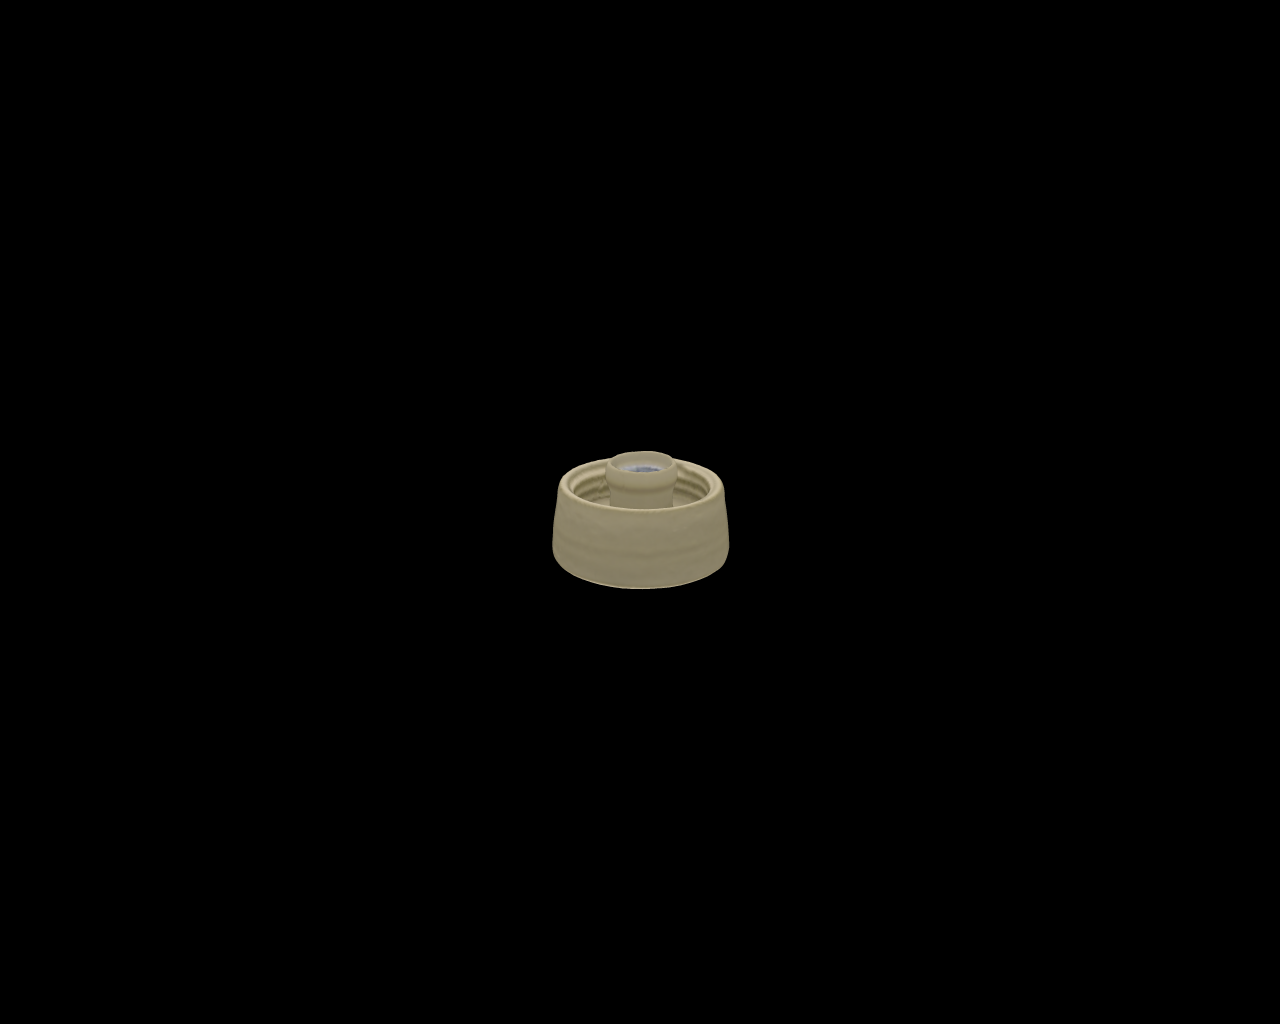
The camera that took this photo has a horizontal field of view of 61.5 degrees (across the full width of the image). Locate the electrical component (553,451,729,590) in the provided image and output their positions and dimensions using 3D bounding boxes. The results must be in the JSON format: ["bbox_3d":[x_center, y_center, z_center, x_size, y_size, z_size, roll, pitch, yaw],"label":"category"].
[{"bbox_3d":[0.001,-0.003,0.650,0.108,0.060,0.108,0,21,0],"label":"electrical component"}]
